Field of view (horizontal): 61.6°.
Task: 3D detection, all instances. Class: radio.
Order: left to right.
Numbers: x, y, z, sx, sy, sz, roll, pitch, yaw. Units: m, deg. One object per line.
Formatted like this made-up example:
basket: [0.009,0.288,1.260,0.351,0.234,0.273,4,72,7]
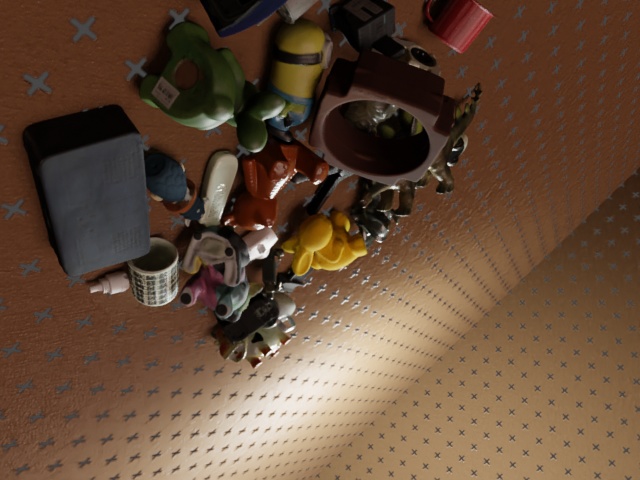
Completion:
radio: [-0.311,-0.060,0.737,0.131,0.073,0.229,-22,143,-30]

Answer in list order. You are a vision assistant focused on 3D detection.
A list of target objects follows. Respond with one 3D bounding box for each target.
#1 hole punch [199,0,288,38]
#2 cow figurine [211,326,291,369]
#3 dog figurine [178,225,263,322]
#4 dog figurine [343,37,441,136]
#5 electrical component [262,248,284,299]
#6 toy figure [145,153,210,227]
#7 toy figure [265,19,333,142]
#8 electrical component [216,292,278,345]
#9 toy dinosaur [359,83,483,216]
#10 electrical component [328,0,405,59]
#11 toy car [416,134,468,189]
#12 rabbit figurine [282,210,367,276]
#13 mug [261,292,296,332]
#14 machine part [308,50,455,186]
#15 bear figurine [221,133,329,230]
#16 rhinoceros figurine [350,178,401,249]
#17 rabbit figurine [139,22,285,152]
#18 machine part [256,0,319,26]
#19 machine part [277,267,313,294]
hole punch: [-0.090,-0.305,0.621,0.116,0.142,0.092,-16,142,-16]
cow figurine: [-0.167,0.233,1.263,0.085,0.127,0.195,-53,163,20]
dog figurine: [-0.173,0.067,1.014,0.219,0.109,0.191,1,99,-80]
dog figurine: [0.120,-0.255,0.983,0.172,0.121,0.190,-15,155,-34]
electrical component: [-0.098,0.068,1.134,0.045,0.102,0.078,-2,162,1]
toy figure: [-0.222,-0.078,0.833,0.064,0.058,0.154,-28,154,-2]
toy figure: [-0.041,-0.239,0.811,0.089,0.082,0.180,-9,140,-41]
electrical component: [-0.162,0.159,1.153,0.115,0.058,0.134,-33,-167,-13]
toy dinosaur: [0.218,-0.190,1.099,0.471,0.105,0.198,-36,127,-39]
electrical component: [0.076,-0.318,0.805,0.075,0.119,0.047,-33,150,-11]
toy car: [0.265,-0.187,1.266,0.202,0.056,0.073,-32,155,-15]
rabbit figurine: [-0.002,-0.003,1.140,0.162,0.122,0.173,-28,157,7]
mug: [-0.096,0.166,1.261,0.080,0.110,0.107,-57,161,16]
machine part: [0.094,-0.186,0.844,0.201,0.201,0.087,115,-6,-61]
bear figurine: [-0.088,-0.079,0.922,0.120,0.132,0.195,0,125,-39]
rhinoceros figurine: [0.120,-0.061,1.207,0.073,0.112,0.190,-44,147,-49]
rabbit figurine: [-0.122,-0.197,0.725,0.121,0.159,0.170,-62,162,14]
machine part: [0.002,-0.366,0.696,0.243,0.079,0.079,-41,150,-2]
machine part: [-0.047,0.072,1.255,0.139,0.039,0.084,-46,145,11]
